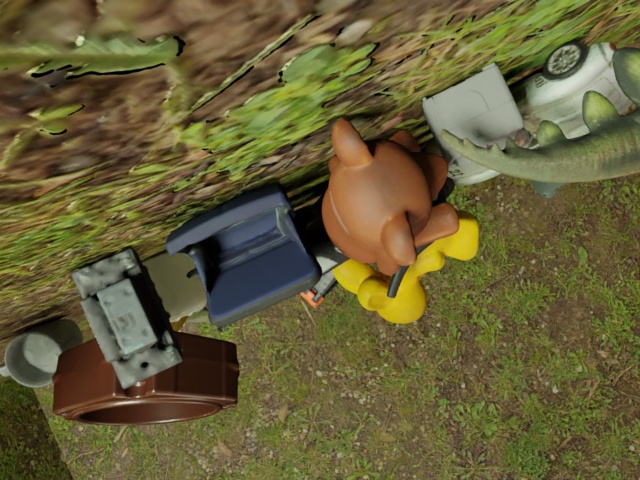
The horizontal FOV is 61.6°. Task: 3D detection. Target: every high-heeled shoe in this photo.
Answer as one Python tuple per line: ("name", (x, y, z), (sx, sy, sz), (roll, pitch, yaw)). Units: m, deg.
("high-heeled shoe", (0.007, -0.027, 0.569), (0.249, 0.145, 0.086), (15, -176, -2))

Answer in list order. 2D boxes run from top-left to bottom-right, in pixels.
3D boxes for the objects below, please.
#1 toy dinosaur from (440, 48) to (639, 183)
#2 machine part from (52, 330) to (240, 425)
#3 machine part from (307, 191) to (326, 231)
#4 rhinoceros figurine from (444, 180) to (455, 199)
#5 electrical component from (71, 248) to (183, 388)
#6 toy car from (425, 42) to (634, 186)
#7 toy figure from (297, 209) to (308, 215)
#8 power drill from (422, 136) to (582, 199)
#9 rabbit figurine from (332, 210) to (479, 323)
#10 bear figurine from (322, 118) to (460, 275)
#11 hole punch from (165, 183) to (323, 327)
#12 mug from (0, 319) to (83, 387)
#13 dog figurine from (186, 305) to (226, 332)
("toy dinosaur", (0.324, -0.114, 0.387), (0.471, 0.198, 0.105), (-25, 179, -6))
("machine part", (-0.223, 0.188, 0.707), (0.201, 0.087, 0.201), (-24, 149, 30))
("machine part", (-0.001, -0.002, 0.718), (0.179, 0.056, 0.179), (-49, 177, -3))
("rhinoceros figurine", (0.151, -0.072, 0.800), (0.073, 0.112, 0.190), (-25, 169, -12))
("electrical component", (-0.174, 0.072, 0.499), (0.058, 0.115, 0.134), (-27, -179, -15))
("toy car", (0.192, -0.112, 0.505), (0.073, 0.056, 0.202), (27, 145, -34))
("toy figure", (-0.012, -0.025, 0.914), (0.057, 0.064, 0.154), (-63, 174, 13))
("power drill", (0.235, -0.111, 0.654), (0.207, 0.086, 0.232), (15, 146, -35))
("rabbit figurine", (0.104, 0.037, 0.670), (0.162, 0.173, 0.122), (-16, -143, -29))
("bear figurine", (0.062, -0.041, 0.439), (0.132, 0.120, 0.196), (-28, 174, -10))
("hole punch", (-0.070, -0.003, 0.477), (0.142, 0.092, 0.116), (-27, -150, 0))
("mug", (-0.405, 0.164, 0.793), (0.109, 0.080, 0.107), (-29, -173, 5))
("dog figurine", (-0.255, 0.094, 0.889), (0.191, 0.121, 0.172), (-6, -178, -6))
